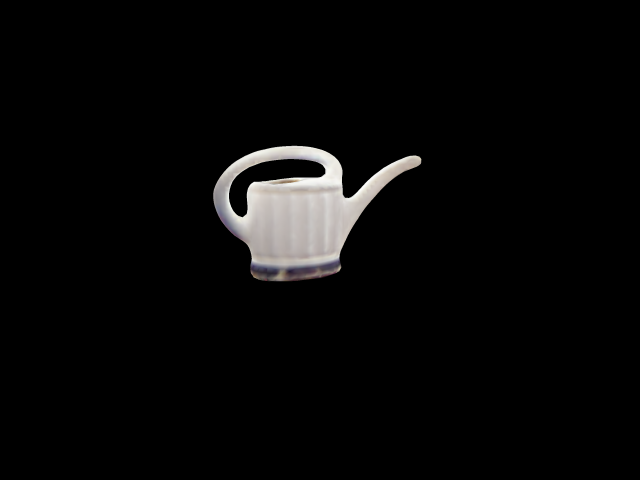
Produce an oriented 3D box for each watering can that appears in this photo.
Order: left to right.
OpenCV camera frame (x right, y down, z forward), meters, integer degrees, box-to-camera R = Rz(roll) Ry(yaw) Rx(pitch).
[{"bbox_3d":[0.003,-0.043,0.850,0.348,0.222,0.105,-3,12,-11],"label":"watering can"}]
